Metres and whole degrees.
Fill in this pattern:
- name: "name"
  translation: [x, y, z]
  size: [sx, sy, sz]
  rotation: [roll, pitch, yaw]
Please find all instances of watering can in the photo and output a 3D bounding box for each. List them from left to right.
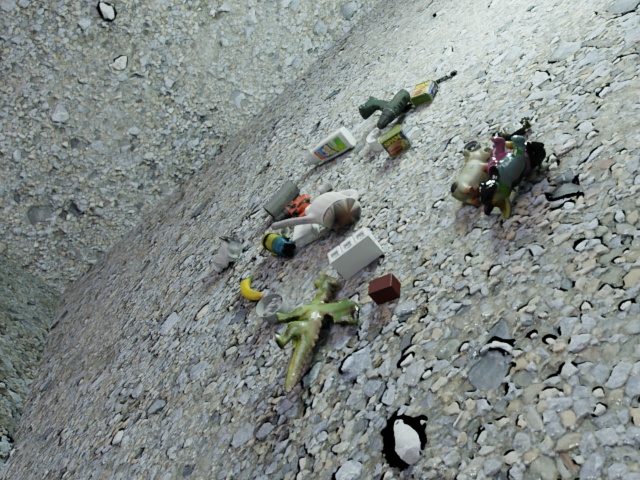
- name: "watering can"
  translation: [0.006, -0.094, 1.872]
  size: [0.350, 0.102, 0.226]
  rotation: [-28, 24, -17]

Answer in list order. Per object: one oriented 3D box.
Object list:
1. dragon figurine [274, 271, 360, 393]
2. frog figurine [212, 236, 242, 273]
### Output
- name: "dragon figurine"
  translation: [0.002, 0.241, 1.483]
  size: [0.241, 0.120, 0.420]
  rotation: [-27, 33, 13]
- name: "frog figurine"
  translation: [-0.405, 0.067, 2.249]
  size: [0.122, 0.159, 0.138]
  rotation: [4, 5, -41]
